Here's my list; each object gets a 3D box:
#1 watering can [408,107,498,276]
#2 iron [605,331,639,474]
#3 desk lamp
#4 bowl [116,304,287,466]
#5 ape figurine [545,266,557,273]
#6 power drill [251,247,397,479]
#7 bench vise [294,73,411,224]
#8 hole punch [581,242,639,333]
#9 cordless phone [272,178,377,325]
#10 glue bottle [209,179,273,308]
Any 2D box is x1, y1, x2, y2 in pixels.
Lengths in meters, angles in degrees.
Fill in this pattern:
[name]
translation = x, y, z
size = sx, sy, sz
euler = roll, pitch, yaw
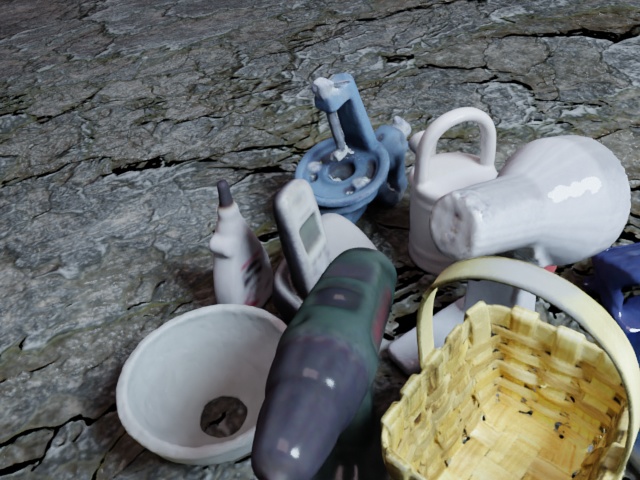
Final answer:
[watering can]
translation = 0.147, -0.064, 0.658
size = 0.101, 0.194, 0.172
euler = -28, 43, -25
[iron]
translation = 0.311, 0.133, 0.432
size = 0.119, 0.142, 0.257
euler = -24, 42, -21
[desk lamp]
translation = 0.170, 0.024, 0.530
size = 0.204, 0.214, 0.117
euler = -28, 43, -24
[bowl]
translation = -0.095, 0.142, 0.531
size = 0.167, 0.075, 0.167
euler = -4, 39, 3
[ape figurine]
translation = 0.230, 0.007, 0.640
size = 0.076, 0.092, 0.078
euler = -4, 39, 4
[power drill]
translation = 0.015, 0.124, 0.431
size = 0.075, 0.209, 0.230
euler = 5, 40, 14
[bench vise]
translation = 0.038, -0.124, 0.728
size = 0.121, 0.220, 0.208
euler = 10, 41, 20
[hole punch]
translation = 0.344, 0.034, 0.591
size = 0.108, 0.091, 0.101
euler = -7, 39, -1
[cordless phone]
translation = 0.006, 0.002, 0.603
size = 0.094, 0.185, 0.148
euler = 11, 42, 21
[glue bottle]
translation = -0.090, 0.010, 0.616
size = 0.037, 0.173, 0.078
euler = 13, 43, 23
